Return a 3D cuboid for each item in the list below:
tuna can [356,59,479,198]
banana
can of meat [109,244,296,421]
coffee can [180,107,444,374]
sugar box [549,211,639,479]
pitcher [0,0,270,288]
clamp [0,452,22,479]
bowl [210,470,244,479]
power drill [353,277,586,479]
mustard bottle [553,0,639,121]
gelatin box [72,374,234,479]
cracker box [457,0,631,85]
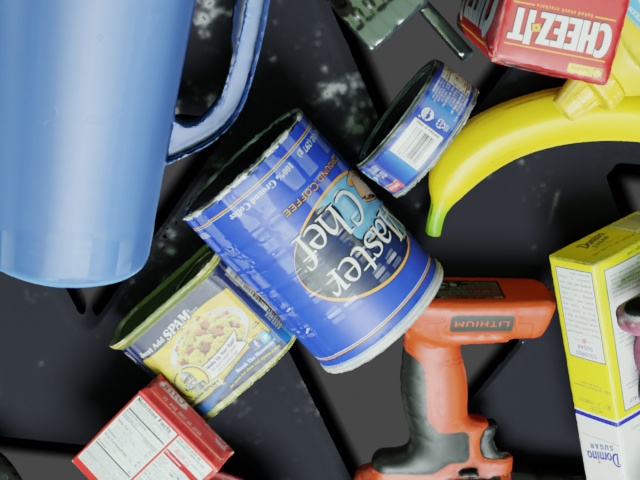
[{"bbox_3d":[0.060,-0.071,0.669,0.033,0.086,0.086,36,104,-8],"label":"tuna can"},{"bbox_3d":[0.152,-0.067,0.697,0.198,0.037,0.069,-19,121,7],"label":"banana"},{"bbox_3d":[-0.077,0.062,0.728,0.102,0.057,0.084,-41,105,13],"label":"can of meat"},{"bbox_3d":[-0.004,0.001,0.683,0.103,0.103,0.140,-40,103,12],"label":"coffee can"},{"bbox_3d":[0.211,0.078,0.717,0.093,0.048,0.176,-22,112,-30],"label":"sugar box"},{"bbox_3d":[-0.133,-0.098,0.645,0.149,0.144,0.243,23,114,31],"label":"pitcher"},{"bbox_3d":[-0.221,0.215,0.754,0.210,0.036,0.165,29,115,15],"label":"clamp"},{"bbox_3d":[-0.083,0.235,0.772,0.162,0.055,0.162,1,95,8],"label":"bowl"},{"bbox_3d":[0.117,0.121,0.744,0.184,0.057,0.188,1,106,-4],"label":"power drill"},{"bbox_3d":[0.217,-0.145,0.646,0.191,0.058,0.096,-44,104,5],"label":"mustard bottle"},{"bbox_3d":[-0.112,0.144,0.713,0.073,0.030,0.089,46,117,1],"label":"gelatin box"},{"bbox_3d":[0.136,-0.207,0.585,0.072,0.164,0.214,11,107,-2],"label":"cracker box"}]
